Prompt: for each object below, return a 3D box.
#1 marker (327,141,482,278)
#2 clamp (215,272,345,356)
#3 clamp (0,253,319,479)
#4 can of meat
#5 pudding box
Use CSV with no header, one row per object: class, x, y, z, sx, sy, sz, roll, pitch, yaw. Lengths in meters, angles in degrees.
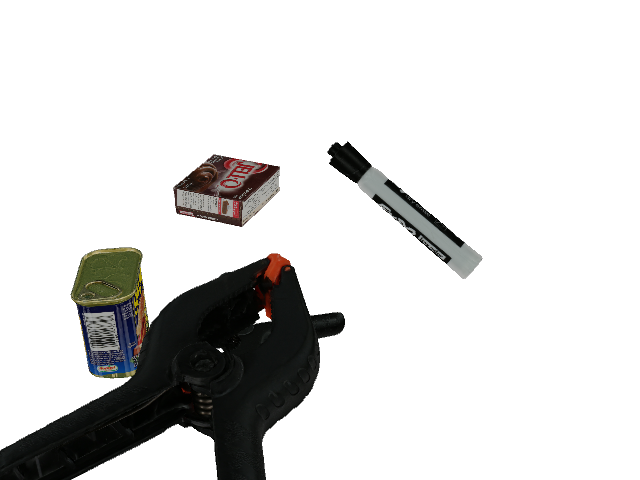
marker,0.053,-0.021,0.689,0.121,0.020,0.020,41,3,3
clamp,-0.078,0.104,1.145,0.165,0.036,0.209,14,28,18
clamp,-0.042,0.071,0.447,0.120,0.039,0.171,25,48,19
can of meat,-0.190,0.067,0.982,0.057,0.084,0.102,-5,26,-2
pudding box,-0.109,-0.061,1.267,0.090,0.039,0.113,11,31,18
